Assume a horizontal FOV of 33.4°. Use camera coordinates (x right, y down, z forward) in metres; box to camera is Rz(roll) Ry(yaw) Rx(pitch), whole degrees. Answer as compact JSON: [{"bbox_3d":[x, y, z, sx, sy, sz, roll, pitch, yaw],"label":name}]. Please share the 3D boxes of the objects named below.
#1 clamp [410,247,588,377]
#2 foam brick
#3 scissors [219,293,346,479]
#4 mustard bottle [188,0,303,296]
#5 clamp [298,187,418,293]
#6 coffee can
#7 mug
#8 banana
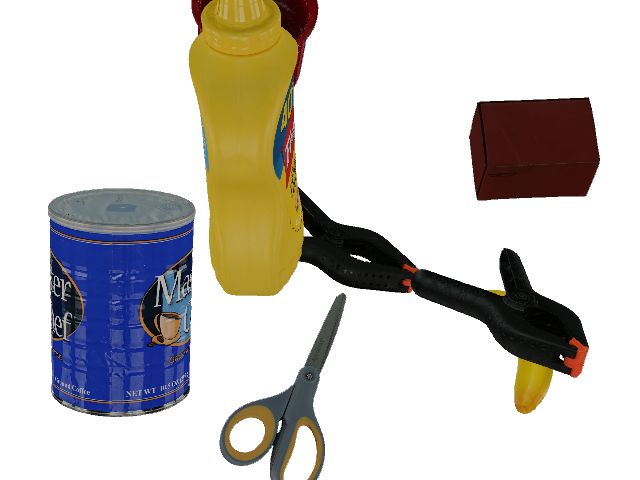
[{"bbox_3d":[0.176,0.058,0.942,0.120,0.039,0.172,-24,44,-33],"label":"clamp"},{"bbox_3d":[0.145,-0.062,0.730,0.078,0.051,0.053,-2,-24,0],"label":"foam brick"},{"bbox_3d":[-0.030,0.121,0.909,0.096,0.201,0.016,11,-37,-8],"label":"scissors"},{"bbox_3d":[-0.040,-0.064,0.598,0.058,0.096,0.192,2,-44,4],"label":"mustard bottle"},{"bbox_3d":[0.004,0.009,1.181,0.210,0.036,0.164,27,36,17],"label":"clamp"},{"bbox_3d":[-0.144,0.042,0.772,0.103,0.140,0.103,3,16,-1],"label":"coffee can"},{"bbox_3d":[-0.045,-0.163,0.821,0.093,0.117,0.081,36,-24,11],"label":"mug"},{"bbox_3d":[0.212,0.109,1.140,0.069,0.037,0.198,-24,34,3],"label":"banana"}]
